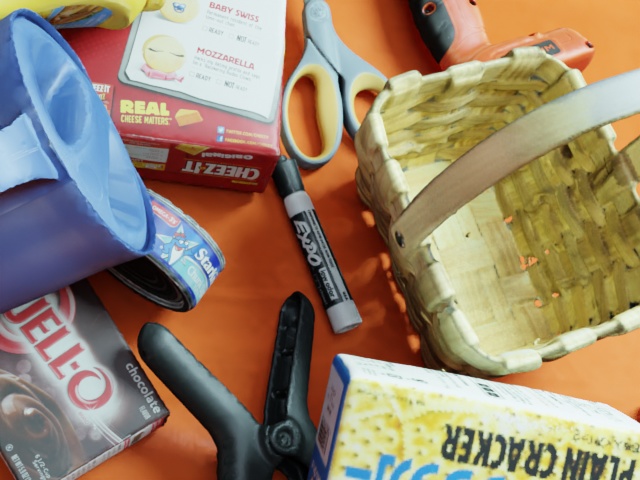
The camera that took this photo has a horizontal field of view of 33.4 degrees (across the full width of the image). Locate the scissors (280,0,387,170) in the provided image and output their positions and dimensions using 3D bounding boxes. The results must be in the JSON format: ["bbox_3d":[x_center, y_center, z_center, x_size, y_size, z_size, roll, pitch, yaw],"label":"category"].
[{"bbox_3d":[0.016,-0.142,0.725,0.096,0.016,0.202,9,75,-15],"label":"scissors"}]

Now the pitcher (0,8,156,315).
[{"bbox_3d":[-0.216,-0.003,0.525,0.243,0.149,0.145,-26,54,6],"label":"pitcher"}]

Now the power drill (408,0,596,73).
[{"bbox_3d":[0.113,-0.186,0.753,0.184,0.057,0.188,-24,74,-16],"label":"power drill"}]

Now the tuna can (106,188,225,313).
[{"bbox_3d":[-0.099,0.004,0.618,0.086,0.086,0.033,34,68,1],"label":"tuna can"}]

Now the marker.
[{"bbox_3d":[-0.004,0.001,0.676,0.020,0.020,0.121,-18,75,-18],"label":"marker"}]

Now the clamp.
[{"bbox_3d":[-0.039,0.112,0.604,0.120,0.039,0.171,-2,68,-32],"label":"clamp"}]

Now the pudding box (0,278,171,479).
[{"bbox_3d":[-0.152,0.078,0.603,0.090,0.039,0.113,-30,80,-22],"label":"pudding box"}]

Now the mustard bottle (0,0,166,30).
[{"bbox_3d":[-0.156,-0.137,0.569,0.191,0.096,0.058,-13,98,-33],"label":"mustard bottle"}]

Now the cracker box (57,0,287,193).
[{"bbox_3d":[-0.105,-0.145,0.680,0.164,0.072,0.213,6,68,-11],"label":"cracker box"}]
